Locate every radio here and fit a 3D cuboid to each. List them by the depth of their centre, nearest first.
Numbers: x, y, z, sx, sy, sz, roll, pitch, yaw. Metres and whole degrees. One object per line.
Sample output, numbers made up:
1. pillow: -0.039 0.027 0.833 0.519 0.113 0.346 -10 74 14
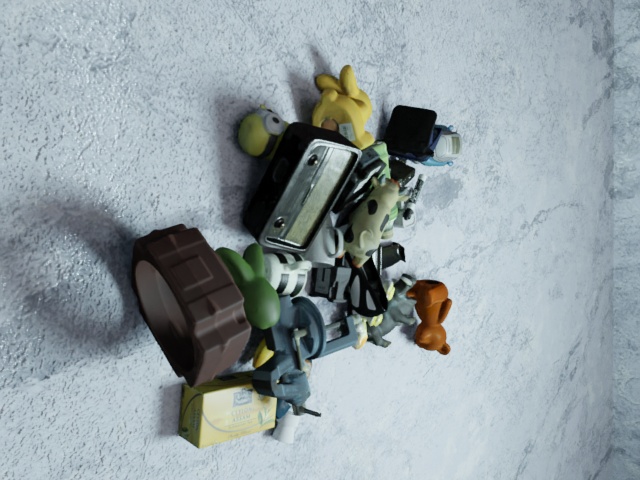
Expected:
1. radio: -0.036 -0.091 0.965 0.131 0.073 0.229 9 117 -45

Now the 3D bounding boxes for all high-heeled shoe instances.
1. high-heeled shoe: 0.103 0.035 1.142 0.086 0.145 0.248 13 88 -44

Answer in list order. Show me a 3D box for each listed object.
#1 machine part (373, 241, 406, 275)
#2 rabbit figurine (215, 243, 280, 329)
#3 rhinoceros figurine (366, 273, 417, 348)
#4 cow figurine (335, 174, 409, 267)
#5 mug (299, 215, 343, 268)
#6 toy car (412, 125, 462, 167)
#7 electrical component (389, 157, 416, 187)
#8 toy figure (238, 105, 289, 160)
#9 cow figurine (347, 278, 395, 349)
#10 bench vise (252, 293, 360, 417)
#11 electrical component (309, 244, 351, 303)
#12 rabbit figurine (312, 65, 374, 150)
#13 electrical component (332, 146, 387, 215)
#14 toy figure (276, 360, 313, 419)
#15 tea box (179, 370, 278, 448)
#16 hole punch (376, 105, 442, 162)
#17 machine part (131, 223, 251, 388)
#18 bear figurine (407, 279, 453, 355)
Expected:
1. machine part: 0.152 0.038 1.274 0.139 0.039 0.084 -10 97 -44
2. rabbit figurine: -0.126 0.085 0.892 0.121 0.170 0.159 -9 102 -46
3. rhinoceros figurine: 0.162 0.164 1.263 0.112 0.073 0.190 43 77 -4
4. cow figurine: 0.107 -0.051 1.091 0.085 0.127 0.195 32 60 -8
5. mug: -0.002 -0.003 1.063 0.080 0.110 0.107 12 74 -43
6. toy car: 0.301 -0.238 1.347 0.161 0.103 0.109 -10 101 -47
7. electrical component: 0.178 -0.165 1.257 0.102 0.078 0.045 -37 144 -31
8. toy figure: -0.068 -0.175 0.984 0.180 0.082 0.089 21 99 -51
9. cow figurine: 0.091 0.153 1.193 0.167 0.098 0.068 -61 158 -7
10. bench vise: -0.012 0.196 0.992 0.240 0.129 0.223 -11 77 -38
11. electrical component: 0.025 0.067 1.117 0.047 0.075 0.119 6 95 -47
12. rabbit figurine: 0.048 -0.265 1.093 0.173 0.122 0.162 -44 116 -50
13. electrical component: 0.072 -0.129 1.103 0.058 0.134 0.115 45 48 10
14. toy figure: -0.057 0.280 1.075 0.154 0.058 0.064 -56 163 -28
15. tea box: -0.160 0.296 0.959 0.169 0.068 0.098 1 95 -45
16. hole punch: 0.214 -0.237 1.243 0.115 0.142 0.092 -70 157 -5
17. machine part: -0.190 0.093 0.779 0.087 0.201 0.201 -24 157 -35
18. bear figurine: 0.265 0.201 1.361 0.132 0.120 0.195 -8 106 -42
